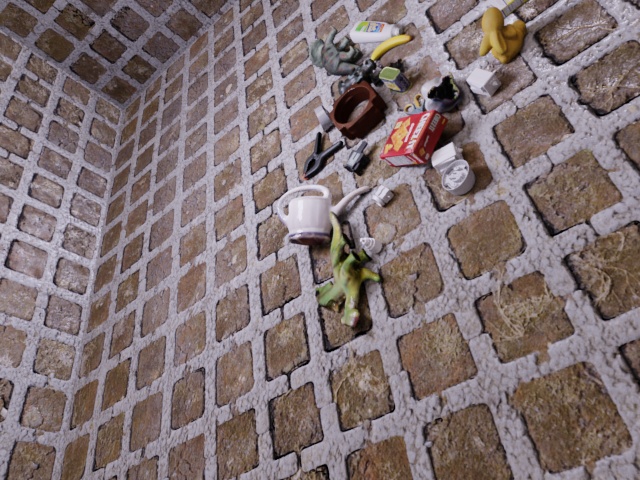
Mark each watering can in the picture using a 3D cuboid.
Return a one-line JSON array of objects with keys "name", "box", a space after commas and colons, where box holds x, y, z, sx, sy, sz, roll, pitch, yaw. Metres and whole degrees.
[{"name": "watering can", "box": [0.006, -0.092, 1.823, 0.347, 0.103, 0.227, -3, 75, 18]}]

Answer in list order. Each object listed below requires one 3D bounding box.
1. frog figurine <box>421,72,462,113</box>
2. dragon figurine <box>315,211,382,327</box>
[{"name": "frog figurine", "box": [0.404, -0.490, 1.747, 0.160, 0.122, 0.137, -143, 77, -85]}, {"name": "dragon figurine", "box": [0.053, 0.111, 1.663, 0.240, 0.121, 0.419, -50, 40, 19]}]
